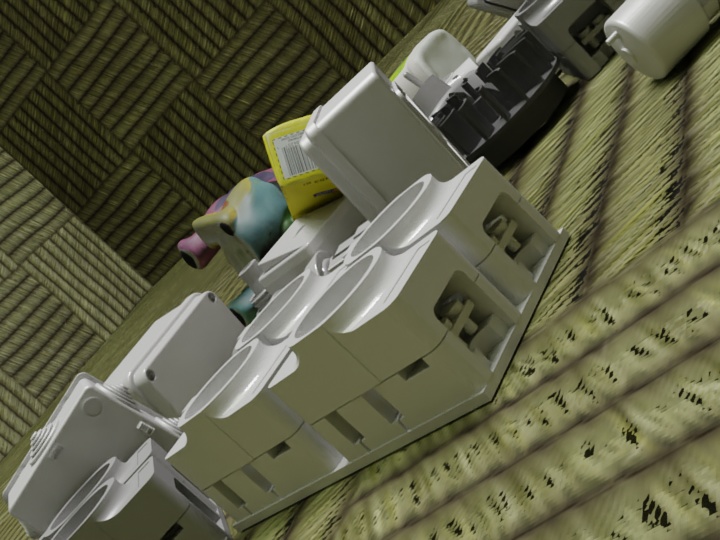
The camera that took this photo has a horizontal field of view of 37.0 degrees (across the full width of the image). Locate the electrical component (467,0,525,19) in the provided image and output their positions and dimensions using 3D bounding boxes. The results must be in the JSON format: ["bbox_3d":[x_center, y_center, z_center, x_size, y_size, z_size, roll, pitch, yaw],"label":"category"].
[{"bbox_3d":[0.143,-0.231,0.871,0.061,0.096,0.061,-96,21,-77],"label":"electrical component"}]

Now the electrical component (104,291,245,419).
[{"bbox_3d":[-0.122,0.077,0.753,0.057,0.078,0.113,-31,17,34],"label":"electrical component"}]

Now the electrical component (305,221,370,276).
[{"bbox_3d":[0.000,0.000,0.657,0.055,0.048,0.066,-34,13,21],"label":"electrical component"}]

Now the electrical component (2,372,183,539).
[{"bbox_3d":[-0.148,0.120,0.631,0.099,0.100,0.048,-59,16,-9],"label":"electrical component"}]

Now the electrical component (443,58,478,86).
[{"bbox_3d":[0.075,-0.132,0.877,0.077,0.044,0.079,-44,10,13],"label":"electrical component"}]

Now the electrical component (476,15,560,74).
[{"bbox_3d":[0.118,-0.158,0.792,0.065,0.047,0.077,-51,8,-23],"label":"electrical component"}]

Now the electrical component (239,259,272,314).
[{"bbox_3d":[-0.060,0.019,0.784,0.048,0.062,0.048,-44,10,10],"label":"electrical component"}]

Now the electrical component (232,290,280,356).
[{"bbox_3d":[-0.056,0.048,0.718,0.065,0.044,0.044,-45,8,38],"label":"electrical component"}]

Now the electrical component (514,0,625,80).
[{"bbox_3d":[0.138,-0.163,0.695,0.050,0.056,0.089,-45,10,9],"label":"electrical component"}]

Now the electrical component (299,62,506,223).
[{"bbox_3d":[0.024,-0.057,0.599,0.056,0.108,0.108,-42,10,9],"label":"electrical component"}]

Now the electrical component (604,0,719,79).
[{"bbox_3d":[0.156,-0.130,0.530,0.078,0.040,0.040,-46,9,-1],"label":"electrical component"}]

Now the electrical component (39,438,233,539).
[{"bbox_3d":[-0.154,0.177,0.545,0.186,0.060,0.105,-48,10,-7],"label":"electrical component"}]

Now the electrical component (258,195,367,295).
[{"bbox_3d":[-0.019,-0.010,0.729,0.061,0.061,0.096,-52,11,-32],"label":"electrical component"}]

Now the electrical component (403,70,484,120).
[{"bbox_3d":[0.059,-0.113,0.770,0.077,0.079,0.043,-52,-7,-29],"label":"electrical component"}]

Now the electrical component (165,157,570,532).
[{"bbox_3d":[-0.005,0.035,0.486,0.186,0.060,0.105,-37,13,44],"label":"electrical component"}]
